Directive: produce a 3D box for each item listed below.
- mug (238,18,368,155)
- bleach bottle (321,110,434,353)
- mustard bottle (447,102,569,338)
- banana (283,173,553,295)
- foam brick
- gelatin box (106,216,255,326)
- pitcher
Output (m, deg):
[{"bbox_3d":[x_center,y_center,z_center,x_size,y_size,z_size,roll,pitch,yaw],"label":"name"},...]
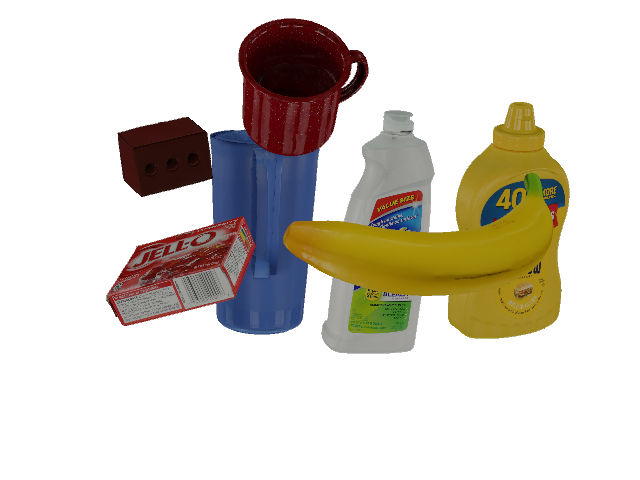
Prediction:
[{"bbox_3d":[-0.014,-0.130,0.906,0.117,0.093,0.081,-20,-29,-19],"label":"mug"},{"bbox_3d":[0.061,-0.009,1.108,0.102,0.251,0.068,1,18,-11],"label":"bleach bottle"},{"bbox_3d":[0.156,-0.018,0.872,0.096,0.192,0.058,-7,22,-20],"label":"mustard bottle"},{"bbox_3d":[0.074,0.004,0.636,0.197,0.037,0.070,-11,44,-33],"label":"banana"},{"bbox_3d":[-0.154,-0.083,1.053,0.078,0.053,0.051,-17,31,-21],"label":"foam brick"},{"bbox_3d":[-0.096,0.020,0.741,0.089,0.030,0.073,-15,24,17],"label":"gelatin box"},{"bbox_3d":[-0.070,-0.011,1.295,0.145,0.243,0.148,12,16,38],"label":"pitcher"}]
